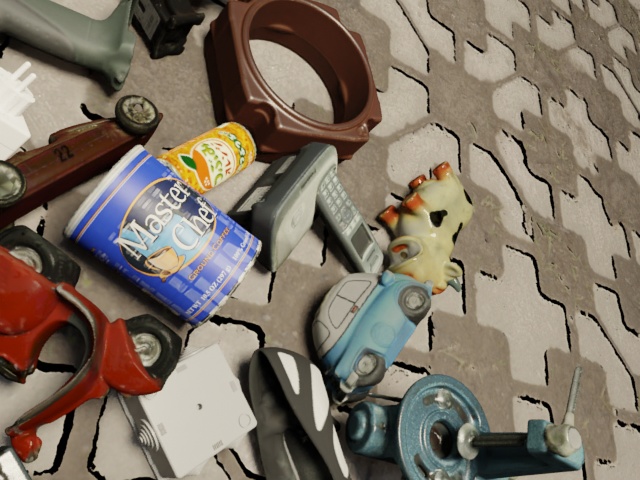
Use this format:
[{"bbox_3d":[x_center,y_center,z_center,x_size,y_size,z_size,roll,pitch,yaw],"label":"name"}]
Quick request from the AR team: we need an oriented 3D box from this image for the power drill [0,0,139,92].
[{"bbox_3d":[-0.278,-0.237,0.508,0.207,0.086,0.232,13,65,-35],"label":"power drill"}]

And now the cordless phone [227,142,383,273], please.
[{"bbox_3d":[-0.001,-0.001,0.607,0.184,0.089,0.146,54,48,-24],"label":"cordless phone"}]

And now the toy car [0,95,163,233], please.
[{"bbox_3d":[-0.222,-0.068,0.466,0.053,0.089,0.202,47,51,-3],"label":"toy car"}]

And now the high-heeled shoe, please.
[{"bbox_3d":[-0.026,0.217,0.471,0.145,0.086,0.249,49,30,-33],"label":"high-heeled shoe"}]

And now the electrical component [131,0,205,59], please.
[{"bbox_3d":[-0.182,-0.271,0.592,0.048,0.075,0.119,-30,93,-40],"label":"electrical component"}]

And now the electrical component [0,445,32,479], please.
[{"bbox_3d":[-0.248,0.181,0.325,0.134,0.115,0.058,-32,94,-39],"label":"electrical component"}]

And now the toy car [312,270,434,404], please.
[{"bbox_3d":[0.045,0.093,0.588,0.103,0.109,0.161,37,62,12],"label":"toy car"}]

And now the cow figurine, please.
[{"bbox_3d":[0.143,-0.005,0.703,0.127,0.085,0.195,49,47,-6],"label":"cow figurine"}]

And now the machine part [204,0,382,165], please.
[{"bbox_3d":[-0.029,-0.198,0.661,0.201,0.087,0.201,-1,72,-34],"label":"machine part"}]

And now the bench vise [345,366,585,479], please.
[{"bbox_3d":[0.153,0.202,0.515,0.223,0.240,0.129,34,55,-17],"label":"bench vise"}]

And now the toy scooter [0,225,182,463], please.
[{"bbox_3d":[-0.213,0.083,0.412,0.184,0.075,0.135,36,72,2],"label":"toy scooter"}]
